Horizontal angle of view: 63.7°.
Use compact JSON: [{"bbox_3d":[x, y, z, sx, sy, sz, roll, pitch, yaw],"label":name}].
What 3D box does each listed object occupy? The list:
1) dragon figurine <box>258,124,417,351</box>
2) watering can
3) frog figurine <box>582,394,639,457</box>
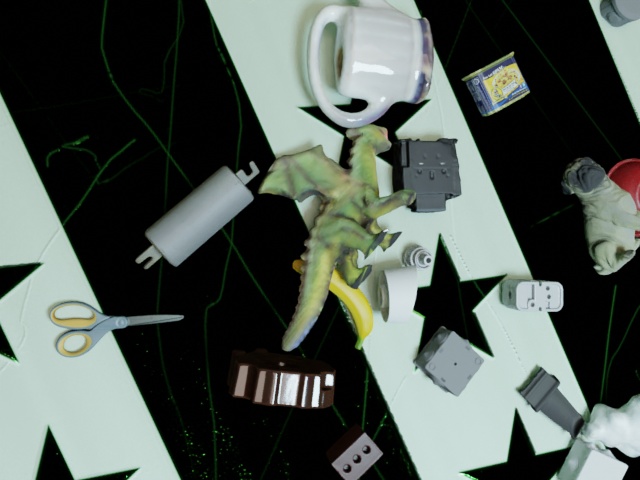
[{"bbox_3d":[0.003,-0.044,0.869,0.245,0.414,0.120,39,-15,16],"label":"dragon figurine"},{"bbox_3d":[0.091,-0.364,0.895,0.224,0.349,0.104,3,-3,-12],"label":"watering can"},{"bbox_3d":[0.583,0.348,0.958,0.160,0.134,0.125,-8,40,-18],"label":"frog figurine"}]
